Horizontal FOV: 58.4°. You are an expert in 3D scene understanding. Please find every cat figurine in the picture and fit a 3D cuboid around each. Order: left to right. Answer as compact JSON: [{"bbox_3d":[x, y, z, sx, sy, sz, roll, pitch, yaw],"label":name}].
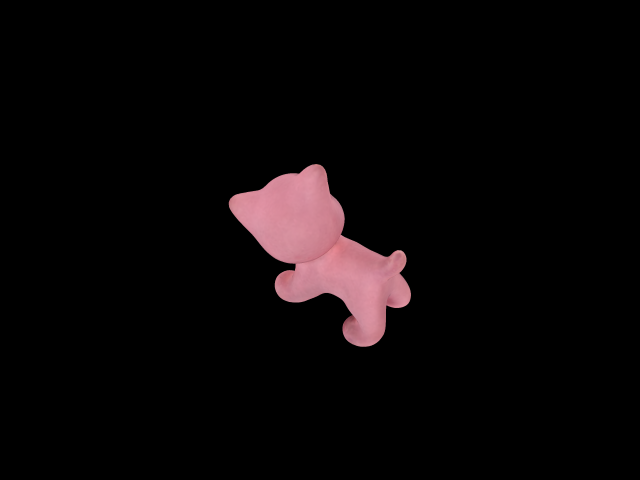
[{"bbox_3d":[0.004,0.001,0.400,0.127,0.118,0.067,27,58,18],"label":"cat figurine"}]
